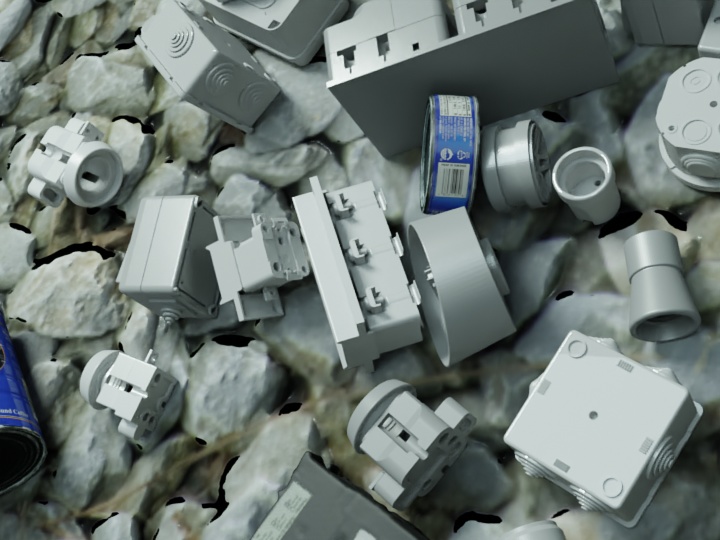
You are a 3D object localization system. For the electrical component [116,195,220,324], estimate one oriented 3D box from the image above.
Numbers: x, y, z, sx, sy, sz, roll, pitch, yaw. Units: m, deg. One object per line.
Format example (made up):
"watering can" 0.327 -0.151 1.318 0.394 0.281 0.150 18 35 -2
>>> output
"electrical component" -0.146 -0.003 0.837 0.061 0.062 0.096 0 68 25

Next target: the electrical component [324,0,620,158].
"electrical component" 0.079 -0.158 0.776 0.186 0.105 0.060 -16 62 18

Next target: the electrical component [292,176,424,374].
"electrical component" 0.000 0.000 0.761 0.063 0.078 0.121 -17 60 -3

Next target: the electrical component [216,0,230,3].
"electrical component" -0.109 -0.274 0.865 0.047 0.076 0.083 -9 65 21

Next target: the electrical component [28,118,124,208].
"electrical component" -0.241 -0.087 0.923 0.057 0.058 0.078 23 78 34

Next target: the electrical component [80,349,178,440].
"electrical component" -0.179 0.089 0.821 0.055 0.048 0.066 19 76 23

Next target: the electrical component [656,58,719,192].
"electrical component" 0.235 -0.096 0.706 0.080 0.051 0.080 -10 64 21

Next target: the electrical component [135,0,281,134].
"electrical component" -0.122 -0.167 0.880 0.048 0.100 0.099 -49 56 14

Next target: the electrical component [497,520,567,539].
"electrical component" 0.109 0.184 0.643 0.045 0.045 0.055 -26 59 13

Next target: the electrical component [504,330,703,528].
"electrical component" 0.148 0.095 0.662 0.100 0.048 0.099 29 82 32

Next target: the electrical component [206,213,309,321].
"electrical component" -0.074 -0.006 0.798 0.064 0.042 0.081 -23 78 41

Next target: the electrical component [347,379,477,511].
"electrical component" 0.029 0.109 0.707 0.057 0.058 0.078 38 87 30

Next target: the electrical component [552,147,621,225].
"electrical component" 0.155 -0.055 0.729 0.040 0.046 0.040 -10 64 21

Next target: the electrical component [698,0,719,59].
"electrical component" 0.261 -0.161 0.708 0.066 0.077 0.047 16 75 30

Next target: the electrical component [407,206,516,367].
"electrical component" 0.063 0.009 0.715 0.064 0.099 0.099 -23 60 8

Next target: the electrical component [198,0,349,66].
"electrical component" -0.075 -0.231 0.910 0.113 0.057 0.078 31 83 33

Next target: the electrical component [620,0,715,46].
"electrical component" 0.210 -0.206 0.741 0.061 0.096 0.061 7 71 28

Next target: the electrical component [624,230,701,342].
"electrical component" 0.190 0.008 0.687 0.044 0.044 0.065 -13 58 20
